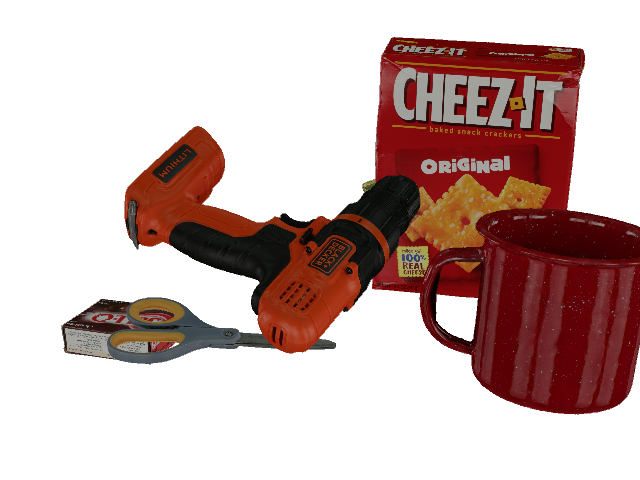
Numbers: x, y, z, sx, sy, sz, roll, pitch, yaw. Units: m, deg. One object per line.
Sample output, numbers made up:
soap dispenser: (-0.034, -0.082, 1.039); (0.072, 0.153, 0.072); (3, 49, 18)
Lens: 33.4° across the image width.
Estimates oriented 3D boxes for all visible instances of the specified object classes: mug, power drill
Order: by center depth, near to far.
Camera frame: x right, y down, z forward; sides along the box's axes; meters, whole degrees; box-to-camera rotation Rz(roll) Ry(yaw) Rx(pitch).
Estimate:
mug: (0.108, 0.034, 0.537); (0.117, 0.081, 0.093); (4, 17, 0)
power drill: (-0.037, -0.018, 0.803); (0.188, 0.057, 0.184); (26, 49, 20)

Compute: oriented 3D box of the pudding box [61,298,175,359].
pudding box: (-0.223, 0.103, 1.215); (0.114, 0.039, 0.090); (3, 17, 19)

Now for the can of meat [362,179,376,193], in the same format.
can of meat: (0.091, -0.013, 1.186); (0.102, 0.084, 0.057); (22, 26, 31)

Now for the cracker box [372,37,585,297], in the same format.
cracker box: (0.131, -0.057, 0.911); (0.164, 0.214, 0.072); (5, 24, 10)

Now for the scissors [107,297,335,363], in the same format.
scissors: (-0.094, 0.079, 0.978); (0.201, 0.016, 0.096); (-5, 33, -11)
